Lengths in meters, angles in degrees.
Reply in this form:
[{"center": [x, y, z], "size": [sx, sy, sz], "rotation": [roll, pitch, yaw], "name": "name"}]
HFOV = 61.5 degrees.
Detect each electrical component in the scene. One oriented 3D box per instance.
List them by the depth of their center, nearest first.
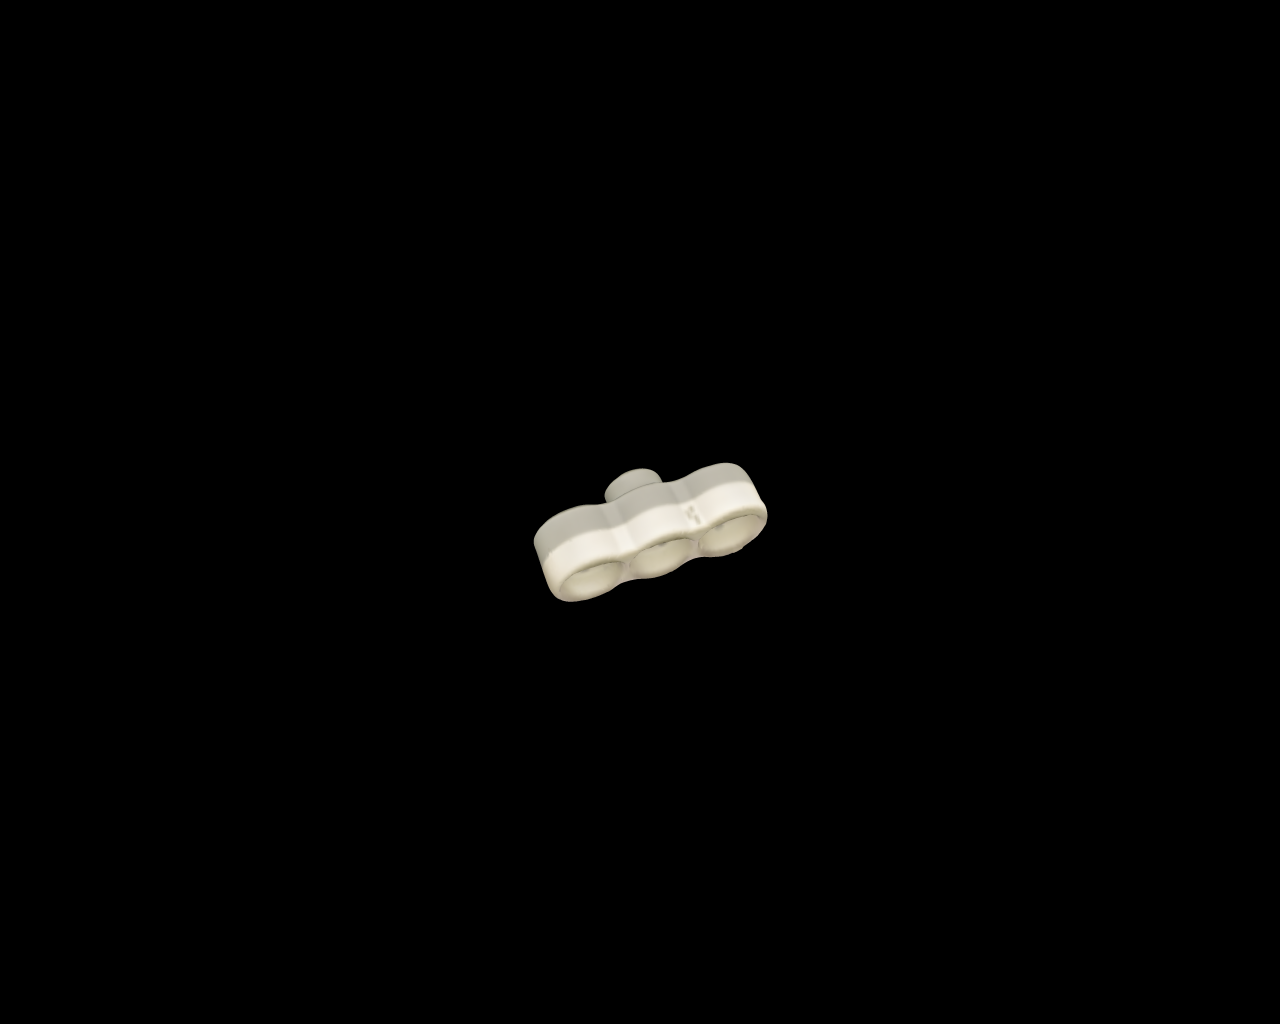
[{"center": [0.001, -0.003, 0.650], "size": [0.138, 0.074, 0.052], "rotation": [-18, -28, -10], "name": "electrical component"}]
